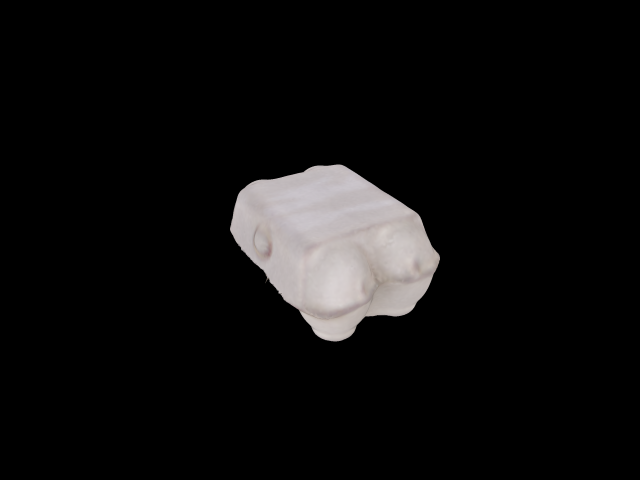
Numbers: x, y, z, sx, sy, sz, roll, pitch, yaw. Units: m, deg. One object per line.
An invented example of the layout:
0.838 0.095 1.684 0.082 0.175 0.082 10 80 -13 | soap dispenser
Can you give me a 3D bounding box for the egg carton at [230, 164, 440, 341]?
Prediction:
0.004 0.001 0.400 0.107 0.069 0.149 -18 35 -26 | egg carton
